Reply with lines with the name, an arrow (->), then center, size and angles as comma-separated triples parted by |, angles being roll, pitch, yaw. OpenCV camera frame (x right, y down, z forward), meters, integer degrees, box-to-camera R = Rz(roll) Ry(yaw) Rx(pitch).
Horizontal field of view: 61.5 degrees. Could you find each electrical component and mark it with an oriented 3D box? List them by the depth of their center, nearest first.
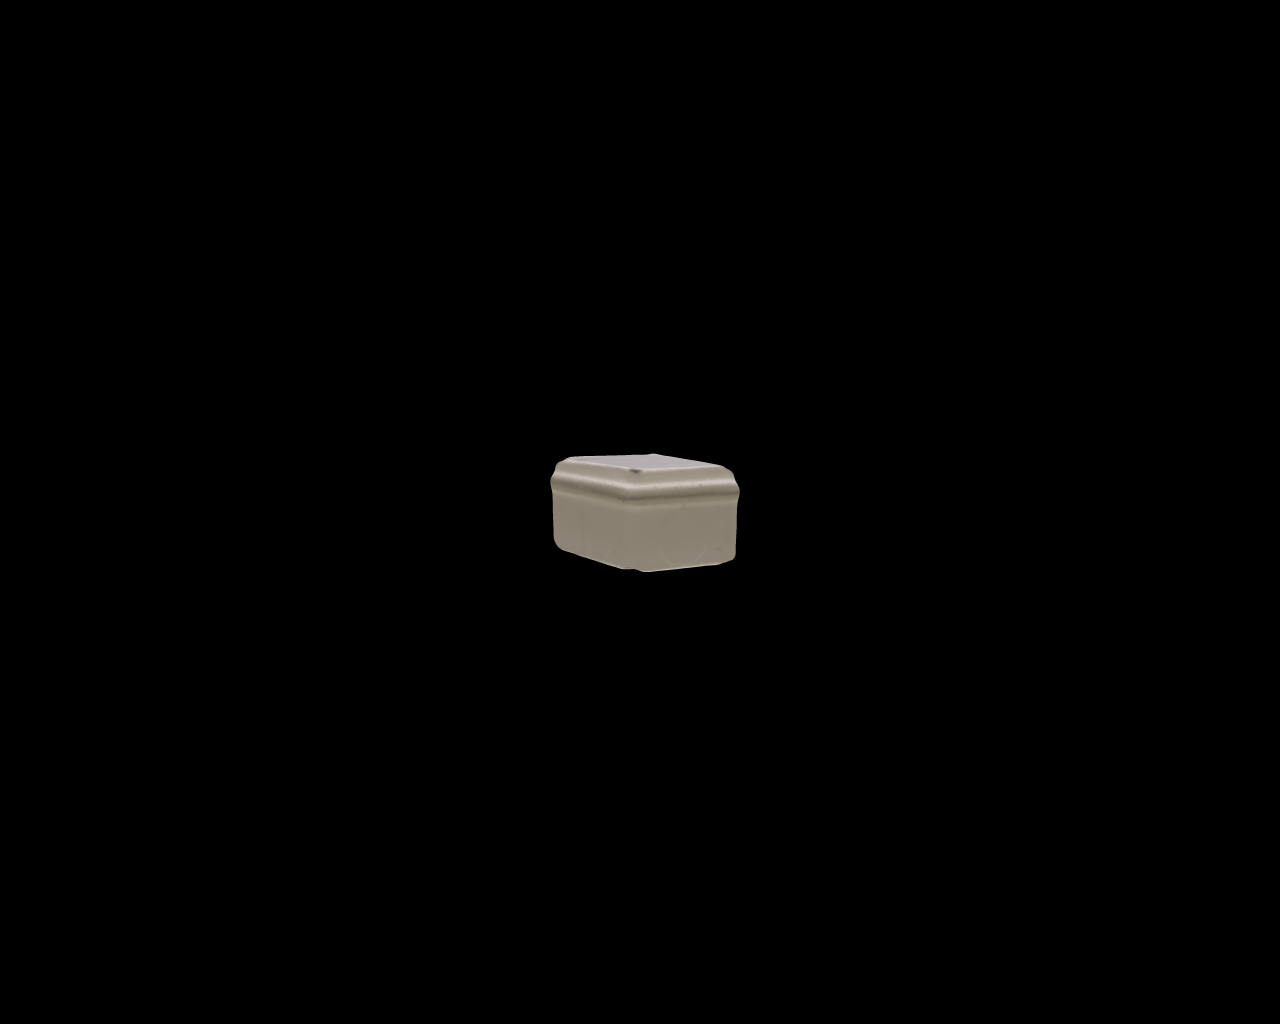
electrical component -> 0.001, -0.003, 0.650 | 0.078, 0.057, 0.113 | -4, 8, -27
